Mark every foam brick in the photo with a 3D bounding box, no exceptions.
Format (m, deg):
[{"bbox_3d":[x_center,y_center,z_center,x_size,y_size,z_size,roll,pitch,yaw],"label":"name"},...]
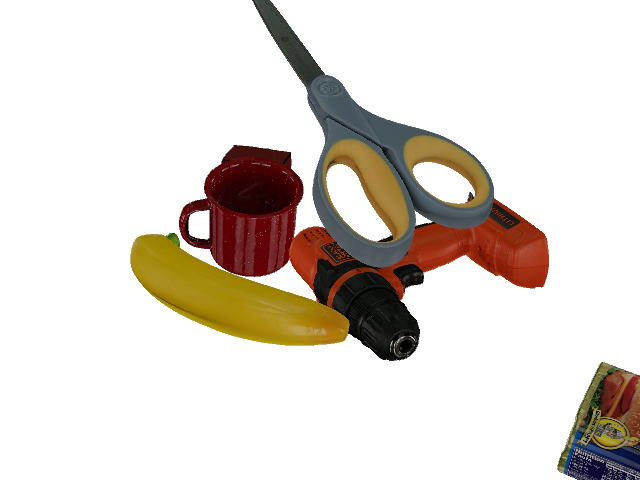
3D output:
[{"bbox_3d":[-0.079,-0.081,1.319,0.078,0.053,0.051,8,29,13],"label":"foam brick"}]

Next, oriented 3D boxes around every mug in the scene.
[{"bbox_3d":[-0.076,-0.018,1.016,0.117,0.081,0.093,-8,42,-16],"label":"mug"}]

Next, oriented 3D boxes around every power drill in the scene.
[{"bbox_3d":[0.087,0.025,0.864,0.187,0.057,0.185,-13,30,-20],"label":"power drill"}]

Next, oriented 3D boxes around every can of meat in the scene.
[{"bbox_3d":[0.232,0.145,0.791,0.084,0.057,0.102,20,41,20],"label":"can of meat"}]

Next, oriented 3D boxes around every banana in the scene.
[{"bbox_3d":[-0.069,0.028,0.698,0.069,0.037,0.198,-22,33,-36],"label":"banana"}]

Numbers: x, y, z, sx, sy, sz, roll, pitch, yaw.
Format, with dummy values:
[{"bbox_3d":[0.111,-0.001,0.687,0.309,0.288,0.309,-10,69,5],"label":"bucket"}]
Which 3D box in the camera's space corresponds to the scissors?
[{"bbox_3d":[0.024,-0.068,0.540,0.096,0.202,0.016,-2,-41,-14],"label":"scissors"}]
